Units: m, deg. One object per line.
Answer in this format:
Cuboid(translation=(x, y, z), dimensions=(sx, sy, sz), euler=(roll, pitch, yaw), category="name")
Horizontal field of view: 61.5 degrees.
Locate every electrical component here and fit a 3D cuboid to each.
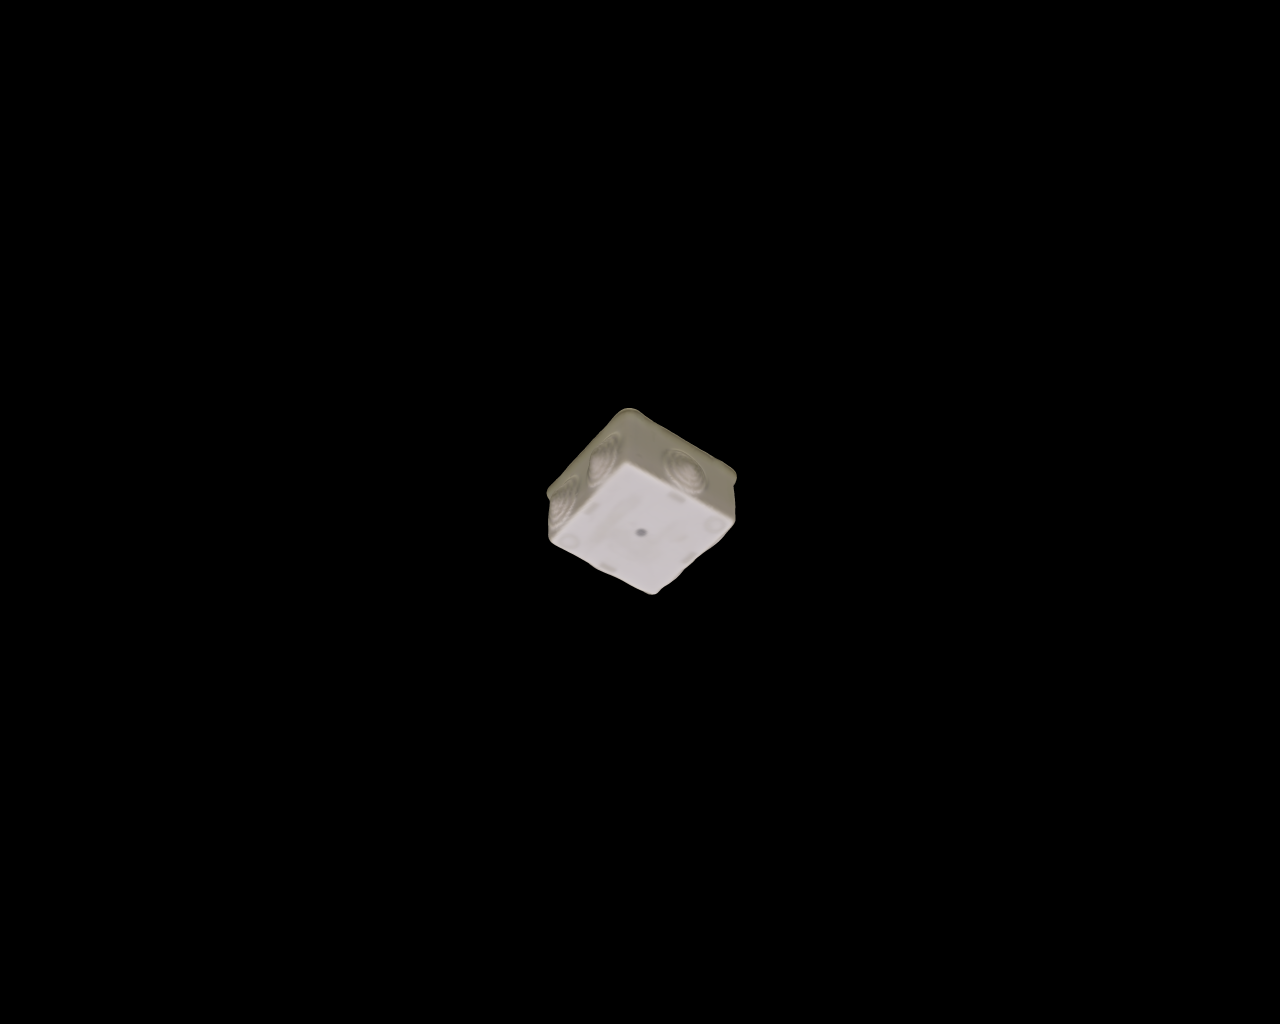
Cuboid(translation=(0.001, -0.003, 0.650), dimensions=(0.099, 0.048, 0.099), euler=(29, -54, -24), category="electrical component")
